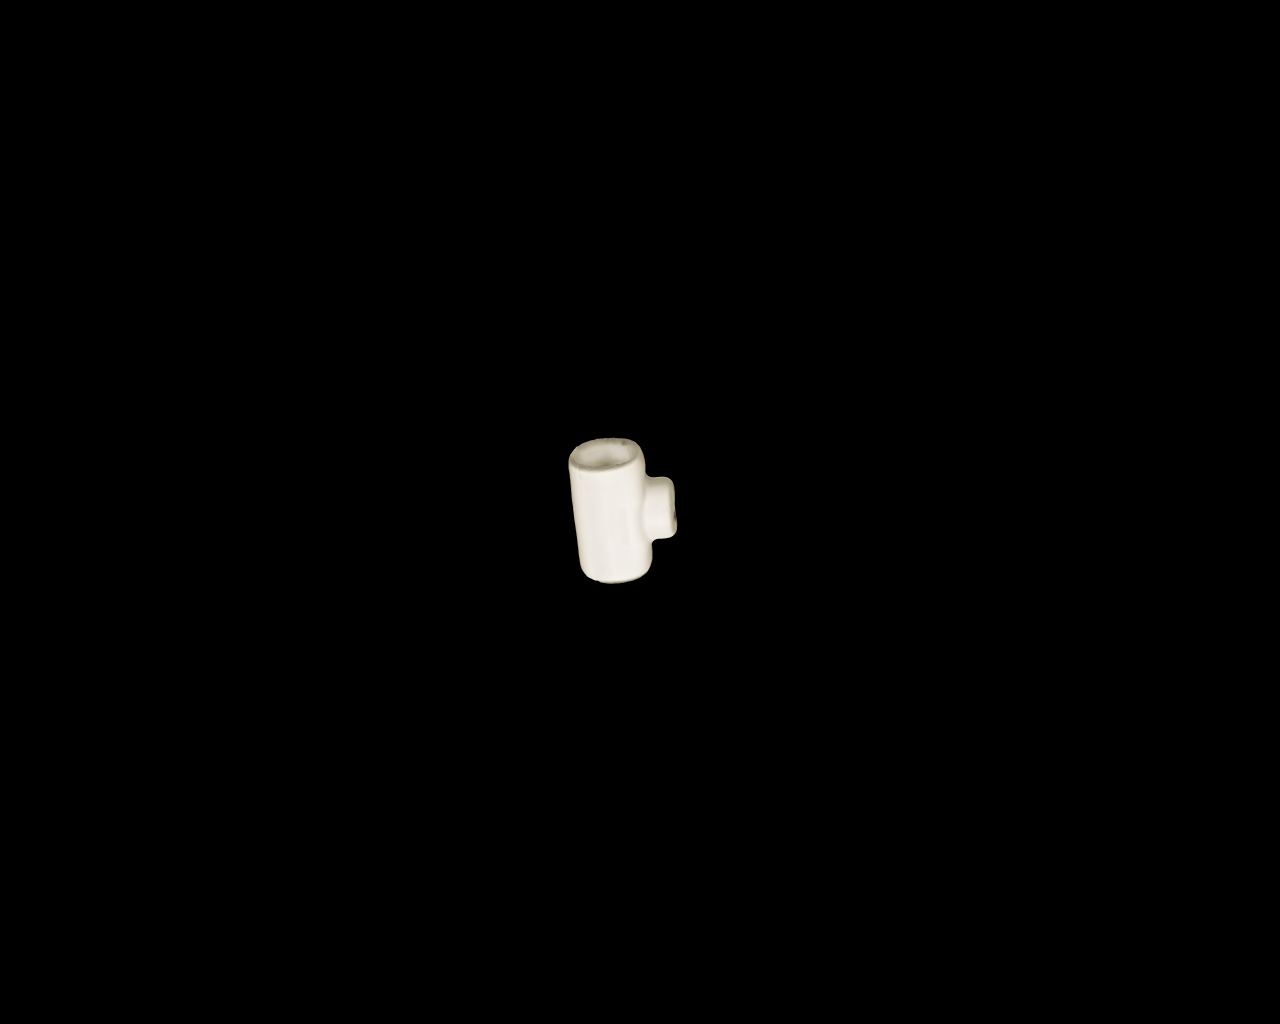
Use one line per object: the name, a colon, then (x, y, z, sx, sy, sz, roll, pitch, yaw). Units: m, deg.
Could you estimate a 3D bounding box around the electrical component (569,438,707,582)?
electrical component: (0.001, -0.003, 0.650, 0.079, 0.077, 0.043, -4, 28, 2)
